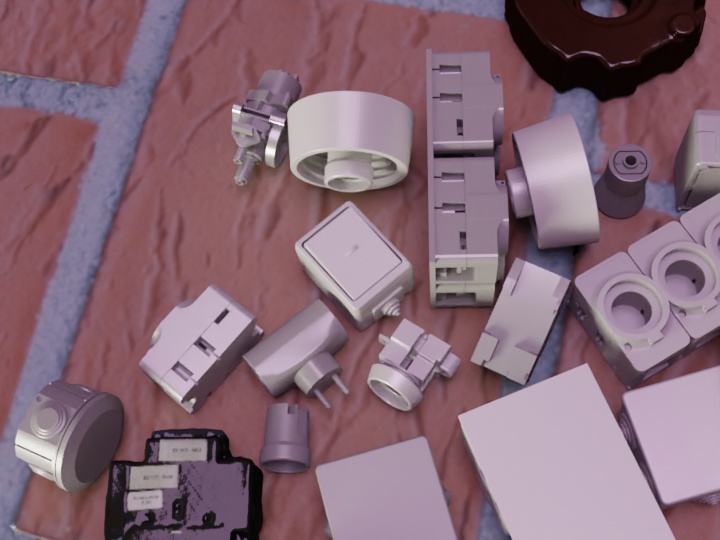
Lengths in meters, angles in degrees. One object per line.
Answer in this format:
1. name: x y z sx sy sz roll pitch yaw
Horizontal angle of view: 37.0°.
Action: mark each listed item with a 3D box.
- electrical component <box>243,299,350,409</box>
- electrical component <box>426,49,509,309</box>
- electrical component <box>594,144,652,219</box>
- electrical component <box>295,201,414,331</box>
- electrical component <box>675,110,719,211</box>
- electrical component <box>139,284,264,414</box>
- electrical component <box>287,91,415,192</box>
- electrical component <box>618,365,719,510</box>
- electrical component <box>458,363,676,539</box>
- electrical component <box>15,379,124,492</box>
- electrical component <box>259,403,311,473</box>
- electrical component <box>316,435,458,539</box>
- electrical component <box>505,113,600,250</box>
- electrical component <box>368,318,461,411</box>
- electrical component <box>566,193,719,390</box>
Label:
1. electrical component: -0.041 0.076 0.865 0.077 0.043 0.079 -38 70 -10
2. electrical component: 0.086 -0.073 0.881 0.060 0.105 0.186 -1 68 4
3. electrical component: 0.220 -0.076 0.893 0.044 0.065 0.044 -2 68 4
4. electrical component: 0.000 0.000 0.882 0.062 0.061 0.096 -39 71 -11
5. electrical component: 0.297 -0.094 0.877 0.062 0.096 0.061 3 67 5
6. electrical component: -0.131 0.062 0.874 0.056 0.050 0.089 37 75 17
7. electrical component: -0.008 -0.100 0.901 0.108 0.108 0.060 1 74 5
8. electrical component: 0.252 0.129 0.817 0.100 0.048 0.099 -16 68 -2
9. electrical component: 0.158 0.179 0.798 0.105 0.060 0.186 -21 68 -4
10. electrical component: -0.225 0.128 0.840 0.051 0.080 0.080 19 71 17
11. electrical component: -0.058 0.132 0.846 0.040 0.040 0.046 0 63 4
12. electrical component: 0.021 0.183 0.814 0.100 0.048 0.099 -16 68 -2
13. electrical component: 0.152 -0.068 0.876 0.060 0.108 0.108 -13 68 6
14. electrical component: 0.038 0.078 0.857 0.066 0.048 0.055 30 66 15
15. electrical component: 0.254 0.014 0.856 0.150 0.061 0.089 -30 69 -7
